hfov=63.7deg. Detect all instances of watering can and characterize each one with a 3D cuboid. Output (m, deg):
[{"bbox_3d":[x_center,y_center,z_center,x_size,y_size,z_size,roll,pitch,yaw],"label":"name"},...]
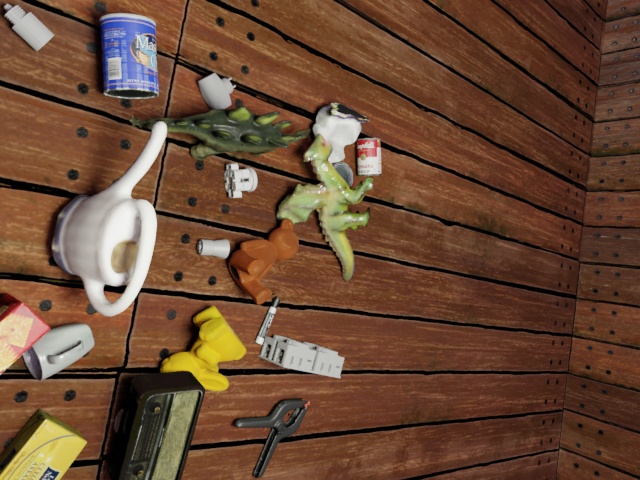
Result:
[{"bbox_3d":[-0.371,-0.043,0.931,0.103,0.224,0.349,19,79,-58],"label":"watering can"}]

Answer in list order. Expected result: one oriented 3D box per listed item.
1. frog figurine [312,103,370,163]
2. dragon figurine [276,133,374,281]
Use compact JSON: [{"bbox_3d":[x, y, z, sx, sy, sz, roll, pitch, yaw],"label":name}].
[{"bbox_3d":[0.038,-0.272,1.355,0.138,0.124,0.156,-10,135,-47],"label":"frog figurine"},{"bbox_3d":[0.004,-0.067,1.321,0.243,0.124,0.404,0,111,-18],"label":"dragon figurine"}]
